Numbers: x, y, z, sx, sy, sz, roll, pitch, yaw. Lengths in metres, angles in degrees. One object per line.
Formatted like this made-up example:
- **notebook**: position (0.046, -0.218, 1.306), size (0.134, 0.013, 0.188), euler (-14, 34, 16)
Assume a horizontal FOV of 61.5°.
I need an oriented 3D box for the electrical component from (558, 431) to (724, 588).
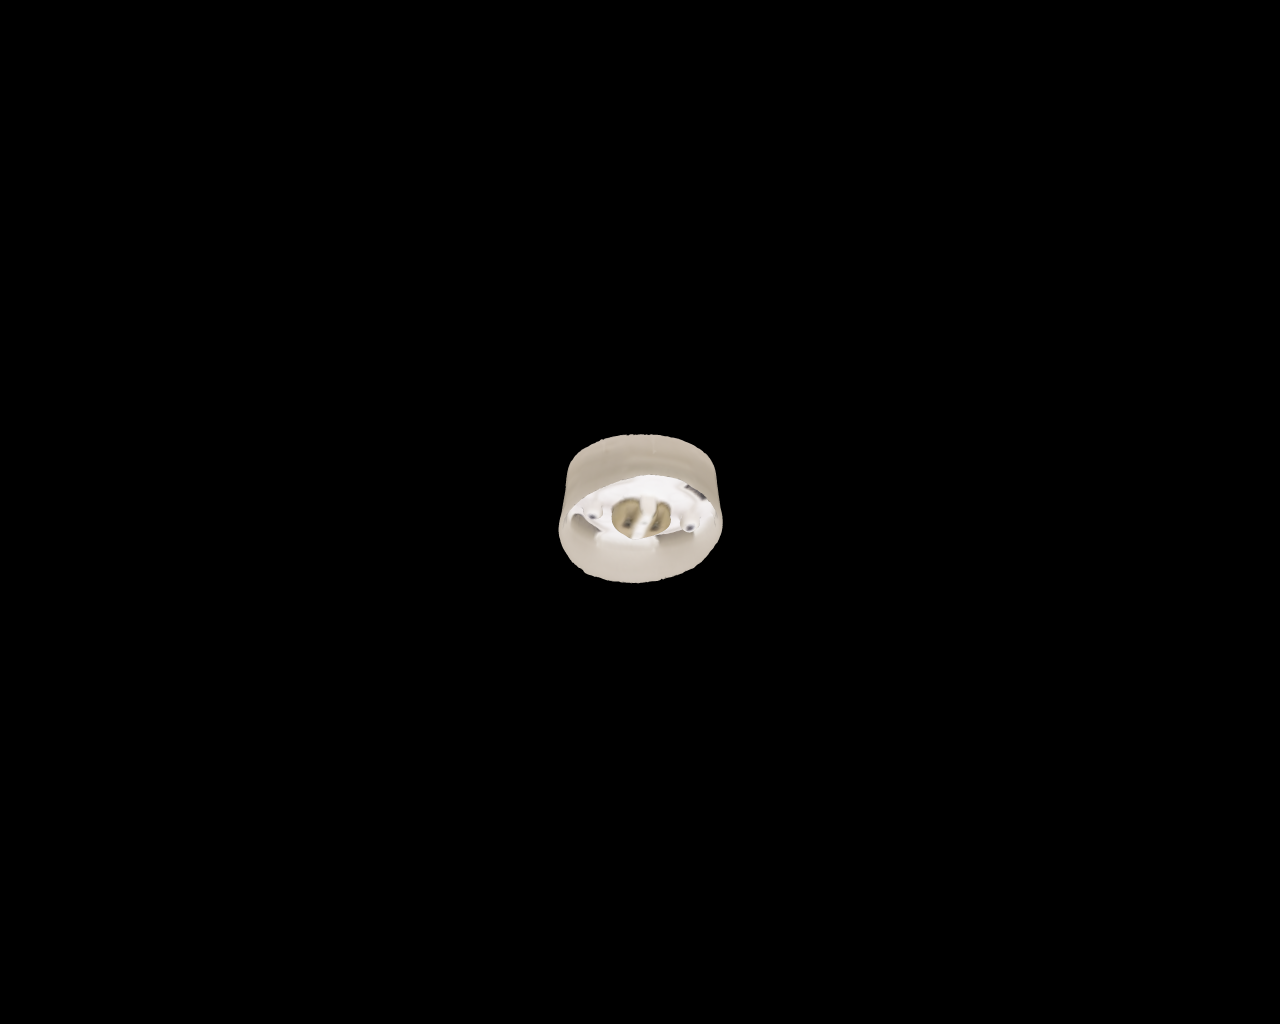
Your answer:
- **electrical component**: position (0.001, -0.003, 0.650), size (0.099, 0.064, 0.099), euler (0, -28, 0)
